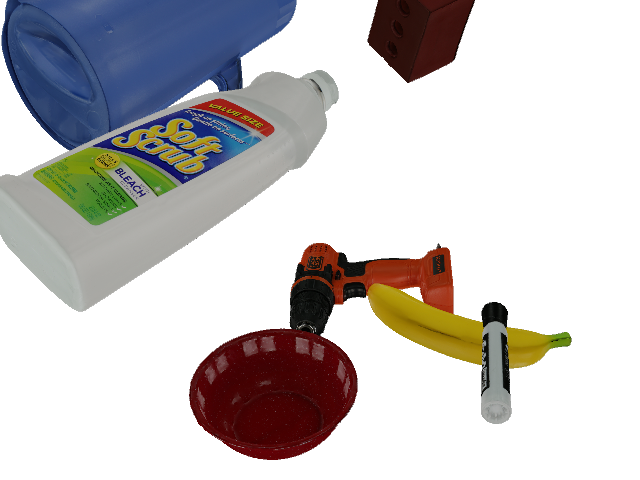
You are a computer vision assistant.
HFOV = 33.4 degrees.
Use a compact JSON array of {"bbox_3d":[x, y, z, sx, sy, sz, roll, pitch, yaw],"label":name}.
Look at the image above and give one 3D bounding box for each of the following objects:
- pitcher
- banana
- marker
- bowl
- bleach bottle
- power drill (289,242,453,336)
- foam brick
[{"bbox_3d":[-0.130,-0.172,0.905,0.145,0.149,0.242,29,49,31],"label":"pitcher"},{"bbox_3d":[0.114,0.077,0.935,0.198,0.037,0.069,16,14,30],"label":"banana"},{"bbox_3d":[0.117,0.078,0.717,0.020,0.020,0.121,0,29,9],"label":"marker"},{"bbox_3d":[-0.043,0.158,1.029,0.162,0.055,0.162,-3,37,2],"label":"bowl"},{"bbox_3d":[-0.091,-0.055,0.732,0.250,0.068,0.103,-35,59,-29],"label":"bleach bottle"},{"bbox_3d":[0.059,0.057,1.235,0.187,0.057,0.184,1,28,5],"label":"power drill"},{"bbox_3d":[0.076,-0.169,0.806,0.051,0.053,0.078,-31,-24,-26],"label":"foam brick"}]
